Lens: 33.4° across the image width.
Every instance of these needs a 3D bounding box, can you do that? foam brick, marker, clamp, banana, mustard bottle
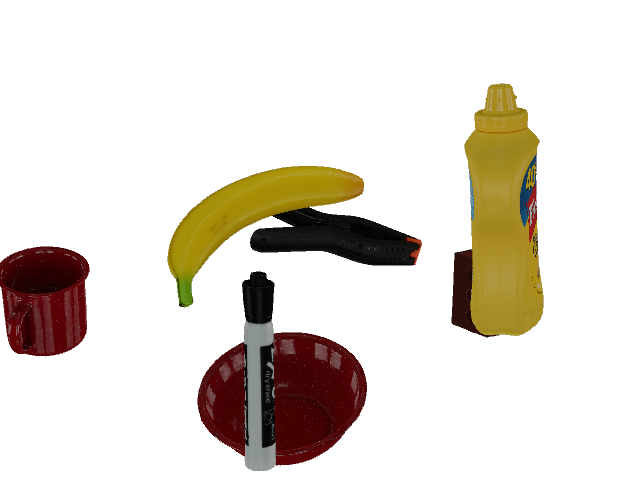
[{"bbox_3d":[0.167,0.050,1.061,0.051,0.078,0.053,-12,20,-36],"label":"foam brick"},{"bbox_3d":[-0.036,0.077,0.630,0.020,0.121,0.020,0,15,0],"label":"marker"},{"bbox_3d":[0.011,-0.005,1.186,0.210,0.036,0.164,15,20,-5],"label":"clamp"},{"bbox_3d":[-0.055,-0.020,0.884,0.197,0.069,0.037,-34,-6,-23],"label":"banana"},{"bbox_3d":[0.145,-0.028,0.847,0.058,0.191,0.096,1,18,19],"label":"mustard bottle"}]

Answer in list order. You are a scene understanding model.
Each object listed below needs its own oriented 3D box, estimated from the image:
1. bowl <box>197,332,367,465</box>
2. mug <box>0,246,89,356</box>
[{"bbox_3d":[-0.034,0.161,1.022,0.162,0.055,0.162,-4,37,3],"label":"bowl"},{"bbox_3d":[-0.284,0.070,1.082,0.093,0.081,0.117,8,31,7],"label":"mug"}]
